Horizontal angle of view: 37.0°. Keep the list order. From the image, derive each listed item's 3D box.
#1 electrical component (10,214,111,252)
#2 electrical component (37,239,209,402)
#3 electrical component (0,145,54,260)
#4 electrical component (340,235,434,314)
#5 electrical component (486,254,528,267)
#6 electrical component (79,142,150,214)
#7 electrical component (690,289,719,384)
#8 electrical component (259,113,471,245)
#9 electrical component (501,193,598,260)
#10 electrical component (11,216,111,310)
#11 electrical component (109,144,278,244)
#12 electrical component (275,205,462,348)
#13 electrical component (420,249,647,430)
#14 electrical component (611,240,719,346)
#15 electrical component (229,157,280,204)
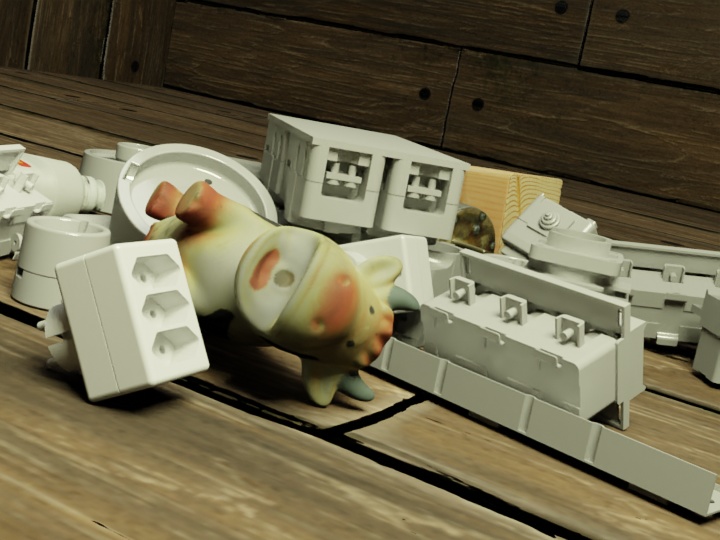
[{"bbox_3d":[-0.196,-0.018,0.721,0.040,0.040,0.078,20,14,41],"label":"electrical component"},{"bbox_3d":[-0.122,0.027,0.510,0.077,0.065,0.047,-16,-2,25],"label":"electrical component"},{"bbox_3d":[-0.256,-0.038,0.697,0.063,0.078,0.121,34,13,5],"label":"electrical component"},{"bbox_3d":[-0.007,0.007,0.677,0.083,0.047,0.076,-9,-5,26],"label":"electrical component"},{"bbox_3d":[0.118,0.017,0.846,0.055,0.047,0.055,11,10,-2],"label":"electrical component"},{"bbox_3d":[-0.216,-0.089,1.027,0.108,0.060,0.108,10,10,-2],"label":"electrical component"},{"bbox_3d":[0.308,0.058,0.775,0.121,0.063,0.078,9,11,-8],"label":"electrical component"},{"bbox_3d":[-0.006,-0.067,0.775,0.105,0.060,0.186,8,11,-15],"label":"electrical component"},{"bbox_3d":[0.161,-0.013,0.901,0.062,0.061,0.096,35,-15,38],"label":"electrical component"},{"bbox_3d":[-0.179,-0.004,0.648,0.055,0.047,0.055,11,10,-2],"label":"electrical component"},{"bbox_3d":[-0.116,-0.026,0.722,0.108,0.060,0.108,16,43,-16],"label":"electrical component"},{"bbox_3d":[0.000,0.000,0.771,0.150,0.061,0.089,16,11,27],"label":"electrical component"},{"bbox_3d":[0.097,0.043,0.629,0.063,0.078,0.121,-25,31,-35],"label":"electrical component"},{"bbox_3d":[0.242,0.024,0.847,0.121,0.078,0.063,6,28,4],"label":"electrical component"},{"bbox_3d":[-0.091,-0.050,0.900,0.113,0.078,0.057,10,12,-3],"label":"electrical component"}]
